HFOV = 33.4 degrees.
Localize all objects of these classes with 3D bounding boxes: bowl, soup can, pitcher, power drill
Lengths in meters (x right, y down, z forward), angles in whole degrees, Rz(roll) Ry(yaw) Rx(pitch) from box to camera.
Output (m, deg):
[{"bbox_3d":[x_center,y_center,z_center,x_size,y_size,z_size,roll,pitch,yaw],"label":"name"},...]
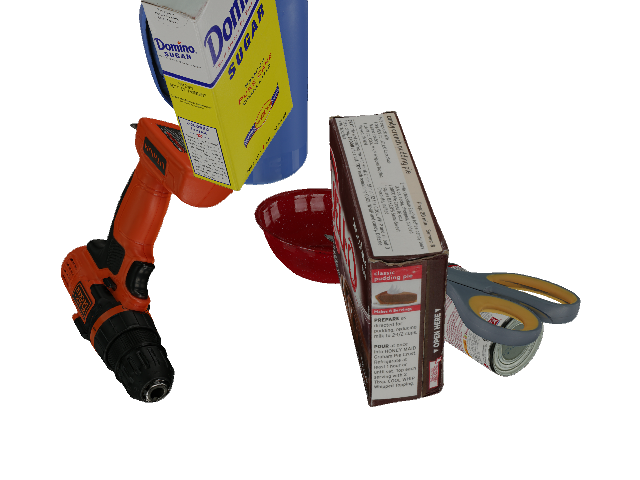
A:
[{"bbox_3d":[0.010,0.000,1.114,0.162,0.055,0.162,4,25,-2],"label":"bowl"},{"bbox_3d":[0.143,0.071,0.968,0.068,0.068,0.102,0,22,-41],"label":"soup can"},{"bbox_3d":[-0.083,-0.178,1.100,0.149,0.243,0.144,12,42,18],"label":"pitcher"},{"bbox_3d":[-0.137,0.011,0.852,0.057,0.188,0.185,13,24,-42],"label":"power drill"}]

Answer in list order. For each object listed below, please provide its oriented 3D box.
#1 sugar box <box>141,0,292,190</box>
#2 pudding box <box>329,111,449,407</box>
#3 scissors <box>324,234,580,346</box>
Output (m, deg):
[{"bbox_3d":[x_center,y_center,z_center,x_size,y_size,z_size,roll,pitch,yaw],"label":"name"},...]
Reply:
[{"bbox_3d":[-0.064,-0.124,0.729,0.048,0.093,0.176,20,-29,16],"label":"sugar box"},{"bbox_3d":[0.029,0.006,0.502,0.039,0.090,0.113,-9,40,-6],"label":"pudding box"},{"bbox_3d":[0.082,0.034,0.766,0.202,0.016,0.096,12,27,17],"label":"scissors"}]
